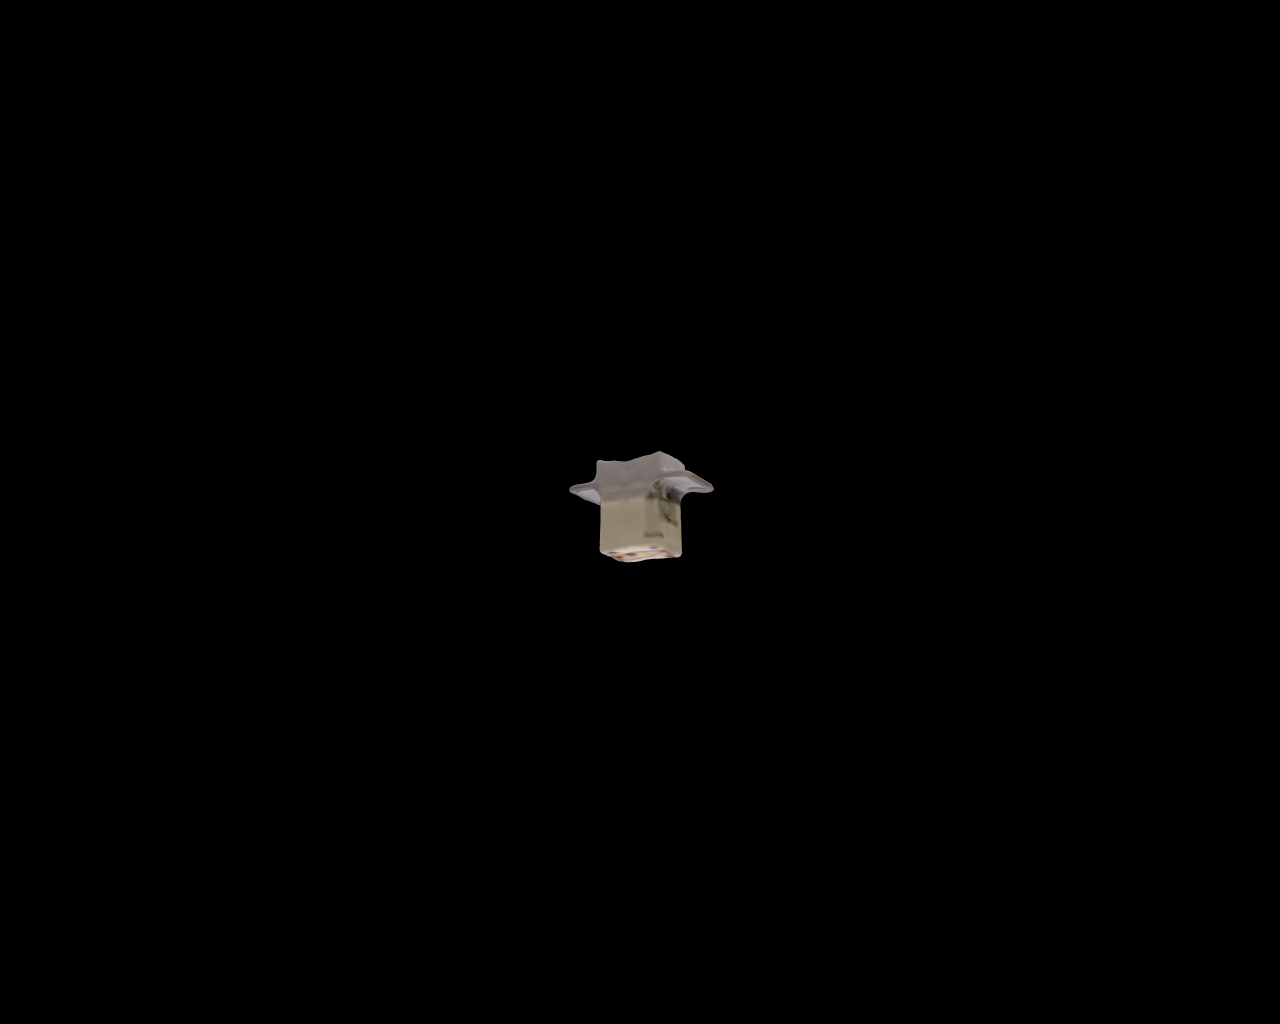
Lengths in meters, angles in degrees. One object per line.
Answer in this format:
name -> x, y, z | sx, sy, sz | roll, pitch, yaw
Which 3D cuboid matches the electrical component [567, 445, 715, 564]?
electrical component -> 0.001, -0.003, 0.650 | 0.081, 0.064, 0.042 | -7, -15, 26
